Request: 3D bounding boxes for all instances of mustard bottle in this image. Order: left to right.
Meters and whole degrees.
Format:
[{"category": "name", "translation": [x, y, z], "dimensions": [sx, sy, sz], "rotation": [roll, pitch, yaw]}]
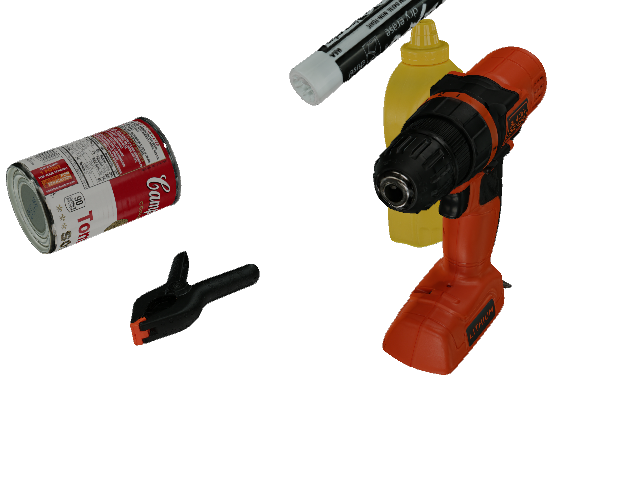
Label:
[{"category": "mustard bottle", "translation": [0.094, -0.097, 0.934], "dimensions": [0.058, 0.192, 0.096], "rotation": [16, 31, 39]}]

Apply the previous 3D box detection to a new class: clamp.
[{"category": "clamp", "translation": [-0.149, 0.065, 1.224], "dimensions": [0.120, 0.039, 0.171], "rotation": [-1, 31, 27]}]

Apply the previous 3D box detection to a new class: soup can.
[{"category": "soup can", "translation": [-0.158, -0.039, 0.747], "dimensions": [0.102, 0.068, 0.069], "rotation": [-25, 13, -30]}]

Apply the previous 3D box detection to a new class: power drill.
[{"category": "power drill", "translation": [0.081, -0.011, 0.664], "dimensions": [0.057, 0.188, 0.184], "rotation": [22, 38, 24]}]

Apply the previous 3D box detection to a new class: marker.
[{"category": "marker", "translation": [0.036, -0.102, 0.476], "dimensions": [0.121, 0.020, 0.020], "rotation": [-41, 16, -20]}]
